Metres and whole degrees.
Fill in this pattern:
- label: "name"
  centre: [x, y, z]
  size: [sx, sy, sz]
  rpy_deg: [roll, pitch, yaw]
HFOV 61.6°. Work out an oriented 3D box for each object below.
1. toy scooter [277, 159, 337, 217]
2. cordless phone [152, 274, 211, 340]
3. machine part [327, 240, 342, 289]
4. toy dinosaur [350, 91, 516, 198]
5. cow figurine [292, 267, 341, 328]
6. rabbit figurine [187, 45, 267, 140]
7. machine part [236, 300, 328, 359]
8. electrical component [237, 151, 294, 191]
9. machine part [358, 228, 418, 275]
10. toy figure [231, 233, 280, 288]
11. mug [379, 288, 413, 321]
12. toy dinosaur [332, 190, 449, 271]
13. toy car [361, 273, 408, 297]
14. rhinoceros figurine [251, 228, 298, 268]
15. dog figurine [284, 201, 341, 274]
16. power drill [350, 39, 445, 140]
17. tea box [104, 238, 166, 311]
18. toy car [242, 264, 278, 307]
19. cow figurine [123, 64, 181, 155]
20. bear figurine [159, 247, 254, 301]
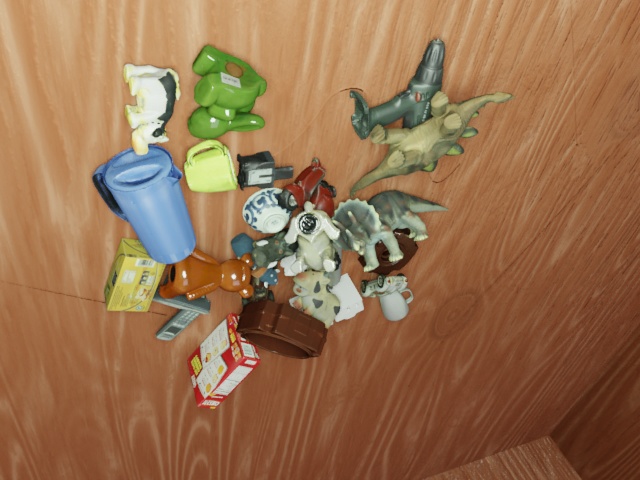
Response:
- label: "toy scooter"
  centre: [-0.015, -0.113, 1.258]
  size: [0.183, 0.075, 0.135]
  rpy_deg: [27, 90, -54]
- label: "cordless phone"
  centre: [-0.378, 0.181, 1.341]
  size: [0.184, 0.089, 0.146]
  rpy_deg: [-44, 136, 22]
- label: "machine part"
  centre: [0.020, 0.043, 1.426]
  size: [0.079, 0.079, 0.242]
  rpy_deg: [-16, 136, -14]
- label: "toy dinosaur"
  centre: [0.208, -0.198, 1.175]
  size: [0.472, 0.105, 0.198]
  rpy_deg: [-25, 163, 37]
- label: "cow figurine"
  centre: [-0.006, 0.143, 1.401]
  size: [0.127, 0.086, 0.194]
  rpy_deg: [-51, 137, -9]
- label: "rabbit figurine"
  centre: [-0.186, -0.261, 1.022]
  size: [0.159, 0.121, 0.170]
  rpy_deg: [0, 149, -37]
- label: "machine part"
  centre: [-0.099, 0.235, 1.387]
  size: [0.201, 0.087, 0.201]
  rpy_deg: [30, 154, -26]
- label: "electrical component"
  centre: [-0.122, -0.154, 1.181]
  size: [0.119, 0.048, 0.074]
  rpy_deg: [-12, 135, -18]
- label: "machine part"
  centre: [0.194, 0.027, 1.520]
  size: [0.179, 0.056, 0.179]
  rpy_deg: [-16, 138, -15]
- label: "toy figure"
  centre: [-0.157, 0.051, 1.322]
  size: [0.064, 0.058, 0.154]
  rpy_deg: [-37, 113, -4]
- label: "mug"
  centre: [0.236, 0.185, 1.678]
  size: [0.110, 0.081, 0.107]
  rpy_deg: [-26, 129, 3]
- label: "toy dinosaur"
  centre: [0.171, -0.057, 1.363]
  size: [0.405, 0.131, 0.192]
  rpy_deg: [-37, 103, -39]
- label: "toy car"
  centre: [0.181, 0.133, 1.552]
  size: [0.073, 0.056, 0.202]
  rpy_deg: [-1, 168, -21]
- label: "rhinoceros figurine"
  centre: [-0.098, 0.020, 1.272]
  size: [0.112, 0.073, 0.190]
  rpy_deg: [-15, -173, 35]
- label: "dog figurine"
  centre: [-0.006, -0.002, 1.261]
  size: [0.121, 0.190, 0.172]
  rpy_deg: [8, 95, 8]
- label: "power drill"
  centre: [0.170, -0.312, 1.174]
  size: [0.207, 0.086, 0.231]
  rpy_deg: [-24, 141, -18]
- label: "tea box"
  centre: [-0.424, 0.083, 1.229]
  size: [0.098, 0.068, 0.169]
  rpy_deg: [9, 126, -35]
- label: "toy car"
  centre: [-0.159, 0.115, 1.418]
  size: [0.089, 0.053, 0.202]
  rpy_deg: [-6, 134, -19]
- label: "cow figurine"
  centre: [-0.308, -0.236, 0.991]
  size: [0.098, 0.068, 0.167]
  rpy_deg: [-11, 136, -27]
- label: "bear figurine"
  centre: [-0.257, 0.079, 1.248]
  size: [0.196, 0.120, 0.132]
  rpy_deg: [3, 173, -37]
